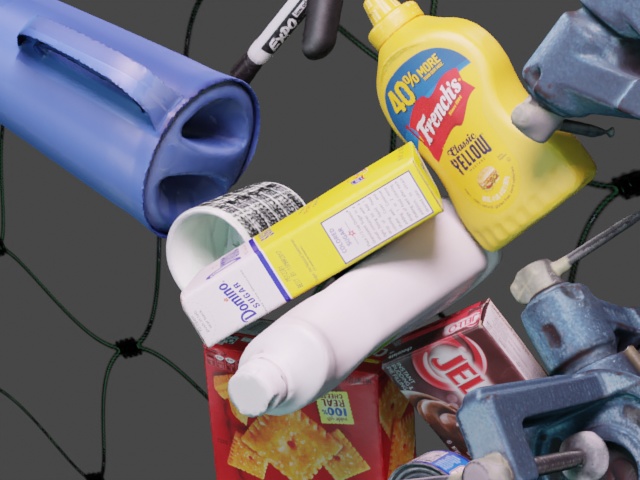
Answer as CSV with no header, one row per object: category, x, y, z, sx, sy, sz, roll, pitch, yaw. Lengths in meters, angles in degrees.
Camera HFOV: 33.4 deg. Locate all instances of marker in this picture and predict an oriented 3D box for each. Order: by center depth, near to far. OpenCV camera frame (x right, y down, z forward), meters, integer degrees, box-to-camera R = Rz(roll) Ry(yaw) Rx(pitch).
marker,-0.031,-0.159,0.804,0.020,0.020,0.121,51,125,7

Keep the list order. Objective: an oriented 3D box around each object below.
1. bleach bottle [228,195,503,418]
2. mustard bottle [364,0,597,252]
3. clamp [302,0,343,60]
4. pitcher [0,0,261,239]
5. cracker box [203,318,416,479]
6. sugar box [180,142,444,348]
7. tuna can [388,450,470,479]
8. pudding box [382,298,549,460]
bleach bottle,0.028,0.047,0.696,0.068,0.250,0.103,51,124,7
mustard bottle,0.094,-0.092,0.725,0.191,0.058,0.096,53,135,6
clamp,0.000,-0.254,0.737,0.165,0.036,0.210,46,118,22
pitcher,-0.179,-0.116,0.840,0.243,0.144,0.149,30,123,24
cracker box,-0.006,0.180,0.871,0.164,0.072,0.214,7,110,30
sugar box,-0.005,0.001,0.706,0.176,0.093,0.048,-29,98,9
tuna can,0.090,0.199,0.786,0.086,0.033,0.086,15,112,41
pudding box,0.114,0.106,0.774,0.090,0.039,0.113,-28,111,35
